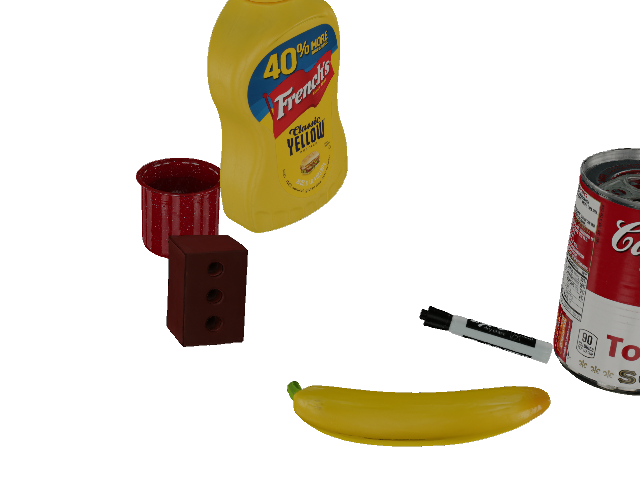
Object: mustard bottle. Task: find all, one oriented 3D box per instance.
[{"bbox_3d":[-0.028,-0.104,0.685,0.096,0.192,0.058,-32,46,-31],"label":"mustard bottle"}]

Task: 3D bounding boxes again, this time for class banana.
[{"bbox_3d":[0.062,0.120,0.764,0.198,0.037,0.069,2,28,15],"label":"banana"}]

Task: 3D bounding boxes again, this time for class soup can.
[{"bbox_3d":[0.153,0.015,0.518,0.068,0.102,0.068,2,27,-1],"label":"soup can"}]

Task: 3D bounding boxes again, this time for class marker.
[{"bbox_3d":[0.148,0.084,0.964,0.121,0.020,0.020,17,1,5],"label":"marker"}]

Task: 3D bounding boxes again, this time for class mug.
[{"bbox_3d":[-0.151,-0.038,1.143,0.093,0.081,0.117,-4,29,-15],"label":"mug"}]

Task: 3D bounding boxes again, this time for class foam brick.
[{"bbox_3d":[-0.091,0.038,0.848,0.052,0.078,0.051,-3,15,-22],"label":"foam brick"}]
